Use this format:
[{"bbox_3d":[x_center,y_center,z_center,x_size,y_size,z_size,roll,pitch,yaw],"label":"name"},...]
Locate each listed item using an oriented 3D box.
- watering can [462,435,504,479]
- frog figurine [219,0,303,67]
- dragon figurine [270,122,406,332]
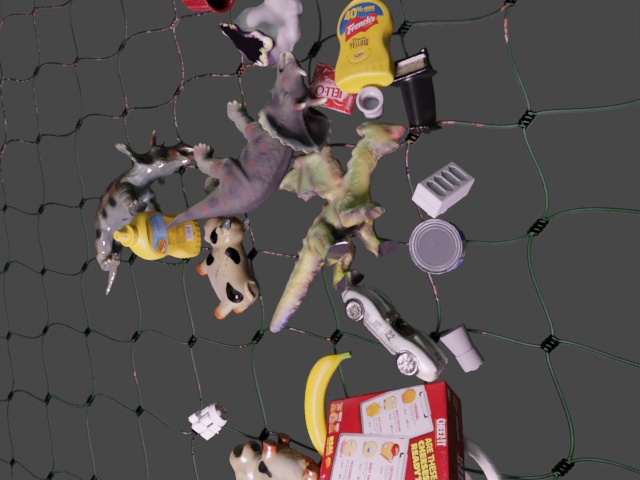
[{"bbox_3d":[0.184,0.468,0.744,0.222,0.103,0.354,-20,61,27],"label":"watering can"},{"bbox_3d":[-0.088,-0.410,0.968,0.138,0.120,0.162,17,62,38],"label":"frog figurine"},{"bbox_3d":[0.003,-0.046,0.907,0.405,0.121,0.248,-42,52,21],"label":"dragon figurine"}]
